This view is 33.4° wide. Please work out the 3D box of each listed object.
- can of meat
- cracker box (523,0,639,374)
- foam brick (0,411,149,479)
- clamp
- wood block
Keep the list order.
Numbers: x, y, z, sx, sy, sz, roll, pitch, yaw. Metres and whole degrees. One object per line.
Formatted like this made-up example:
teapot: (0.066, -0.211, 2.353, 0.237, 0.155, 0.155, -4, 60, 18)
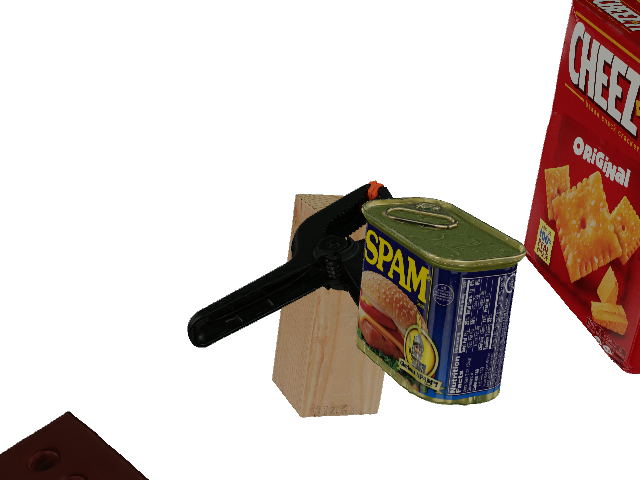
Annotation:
can of meat: (0.061, 0.031, 0.580, 0.057, 0.084, 0.102, -5, 21, -25)
cracker box: (0.217, -0.040, 0.739, 0.072, 0.214, 0.164, -7, 34, -16)
foam brick: (-0.108, 0.127, 0.482, 0.078, 0.051, 0.052, 29, 47, 36)
clamp: (0.003, 0.020, 0.797, 0.165, 0.036, 0.209, 0, 33, 17)
wood block: (0.018, 0.065, 1.080, 0.090, 0.206, 0.091, 1, 18, -22)
